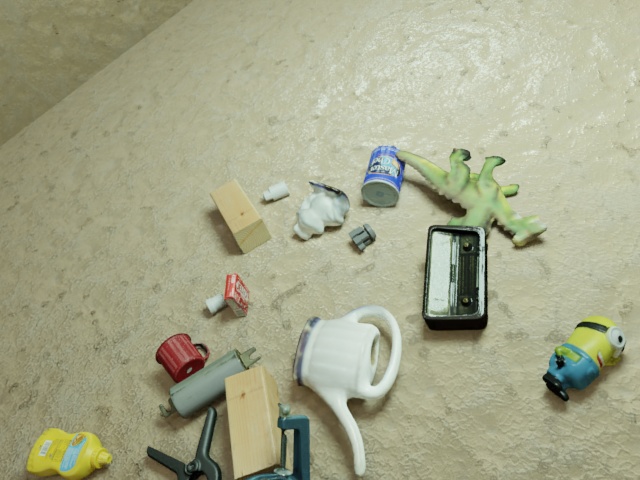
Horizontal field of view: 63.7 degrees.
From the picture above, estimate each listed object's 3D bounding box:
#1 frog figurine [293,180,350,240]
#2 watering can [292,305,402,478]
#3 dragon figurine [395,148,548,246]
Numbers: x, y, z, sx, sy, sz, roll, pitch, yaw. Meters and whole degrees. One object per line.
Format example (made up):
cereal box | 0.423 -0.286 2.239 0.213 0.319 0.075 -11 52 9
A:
frog figurine | 0.004 -0.070 1.397 0.138 0.122 0.159 23 97 25
watering can | 0.043 0.280 1.054 0.224 0.102 0.355 3 51 24
dragon figurine | 0.345 -0.089 1.266 0.412 0.120 0.247 14 66 26
